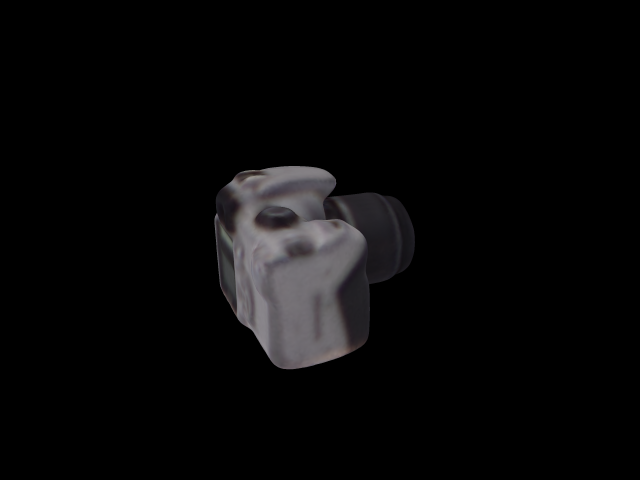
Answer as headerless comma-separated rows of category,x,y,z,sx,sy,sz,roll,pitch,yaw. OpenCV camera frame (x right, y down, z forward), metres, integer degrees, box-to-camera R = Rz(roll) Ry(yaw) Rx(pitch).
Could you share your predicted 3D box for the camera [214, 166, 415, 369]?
camera,0.004,0.001,0.400,0.137,0.101,0.142,-9,23,-22
